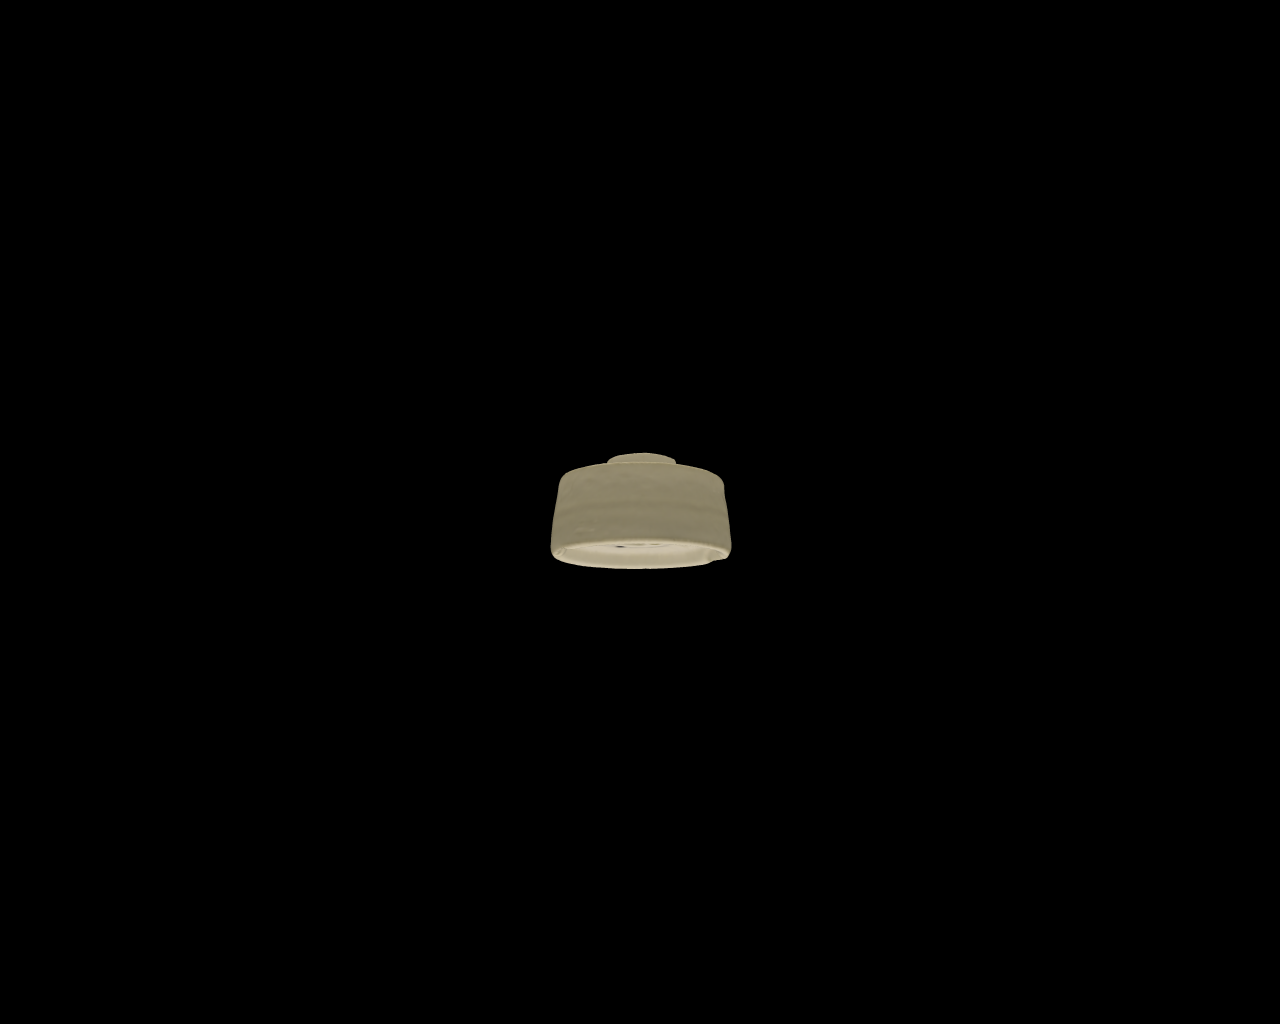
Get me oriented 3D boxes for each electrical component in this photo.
[{"bbox_3d":[0.001,-0.003,0.650,0.108,0.060,0.108,0,-11,0],"label":"electrical component"}]
